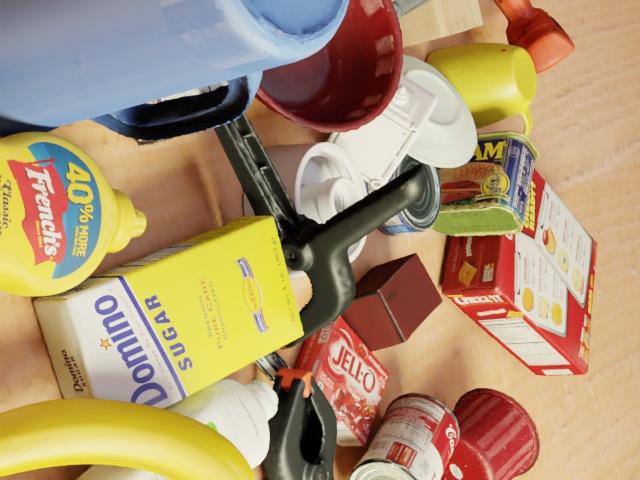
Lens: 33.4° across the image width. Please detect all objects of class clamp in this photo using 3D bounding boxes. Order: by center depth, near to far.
[{"bbox_3d":[-0.005,0.001,0.765,0.036,0.165,0.210,-47,148,-44],"label":"clamp"},{"bbox_3d":[-0.018,0.185,0.802,0.120,0.039,0.171,-36,119,-55],"label":"clamp"}]

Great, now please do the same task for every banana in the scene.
[{"bbox_3d":[-0.114,0.124,0.614,0.197,0.037,0.069,19,41,-21],"label":"banana"}]

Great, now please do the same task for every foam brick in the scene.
[{"bbox_3d":[0.059,0.054,0.918,0.078,0.051,0.053,-38,103,-50],"label":"foam brick"}]

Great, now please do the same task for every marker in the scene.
[{"bbox_3d":[-0.054,0.071,0.795,0.121,0.020,0.020,54,45,-33],"label":"marker"}]

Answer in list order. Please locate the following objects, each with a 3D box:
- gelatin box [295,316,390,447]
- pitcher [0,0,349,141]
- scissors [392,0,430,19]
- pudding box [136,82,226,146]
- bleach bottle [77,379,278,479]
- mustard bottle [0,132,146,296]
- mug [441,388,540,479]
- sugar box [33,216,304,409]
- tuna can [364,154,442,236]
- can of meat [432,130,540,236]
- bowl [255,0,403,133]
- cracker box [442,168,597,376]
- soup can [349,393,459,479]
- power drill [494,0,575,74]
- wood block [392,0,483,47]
[{"bbox_3d":[0.017,0.115,0.873,0.089,0.030,0.073,52,46,-35],"label":"gelatin box"},{"bbox_3d":[-0.098,-0.127,0.582,0.148,0.243,0.145,-14,99,-48],"label":"pitcher"},{"bbox_3d":[0.039,-0.198,0.890,0.201,0.016,0.096,-47,108,-8],"label":"scissors"},{"bbox_3d":[-0.108,-0.134,0.743,0.089,0.039,0.113,-39,113,-49],"label":"pudding box"},{"bbox_3d":[-0.100,0.171,0.682,0.250,0.068,0.102,-39,115,-52],"label":"bleach bottle"},{"bbox_3d":[-0.175,-0.016,0.615,0.191,0.058,0.096,5,81,-53],"label":"mustard bottle"},{"bbox_3d":[0.140,0.205,0.987,0.081,0.093,0.117,-28,143,-47],"label":"mug"},{"bbox_3d":[-0.093,0.052,0.704,0.175,0.048,0.093,-26,105,-45],"label":"sugar box"},{"bbox_3d":[0.077,-0.047,0.980,0.086,0.034,0.086,13,74,-52],"label":"tuna can"},{"bbox_3d":[0.153,-0.052,1.028,0.057,0.102,0.084,42,54,-46],"label":"can of meat"},{"bbox_3d":[-0.015,-0.154,0.823,0.161,0.055,0.162,8,75,-33],"label":"bowl"},{"bbox_3d":[0.215,0.029,1.123,0.213,0.072,0.164,39,53,-42],"label":"cracker box"},{"bbox_3d":[0.070,0.183,0.890,0.102,0.069,0.068,-48,122,-56],"label":"soup can"},{"bbox_3d":[0.186,-0.261,1.072,0.187,0.057,0.184,54,14,-24],"label":"power drill"},{"bbox_3d":[0.068,-0.280,0.962,0.090,0.091,0.206,-28,106,-52],"label":"wood block"}]
